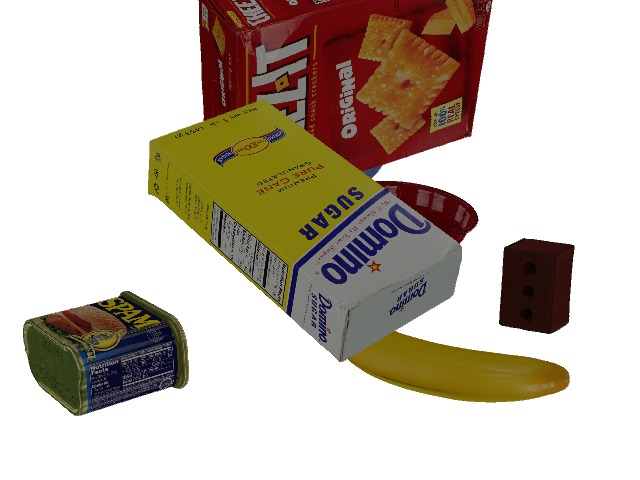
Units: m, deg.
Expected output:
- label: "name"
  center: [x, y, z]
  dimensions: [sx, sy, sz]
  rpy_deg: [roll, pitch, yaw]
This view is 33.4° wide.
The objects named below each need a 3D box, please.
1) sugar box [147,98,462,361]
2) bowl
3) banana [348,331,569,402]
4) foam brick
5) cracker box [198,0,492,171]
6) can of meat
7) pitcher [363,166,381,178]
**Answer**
- label: "sugar box"
  center: [-0.012, -0.013, 0.618]
  dimensions: [0.093, 0.048, 0.176]
  rpy_deg: [-27, 49, -35]
- label: "bowl"
  center: [0.090, -0.013, 1.183]
  dimensions: [0.162, 0.055, 0.162]
  rpy_deg: [5, 25, -3]
- label: "banana"
  center: [0.078, 0.083, 0.777]
  dimensions: [0.198, 0.037, 0.069]
  rpy_deg: [16, 37, 35]
- label: "foam brick"
  center: [0.201, 0.042, 0.994]
  dimensions: [0.053, 0.078, 0.051]
  rpy_deg: [9, 16, 31]
- label: "cracker box"
  center: [0.021, -0.129, 0.802]
  dimensions: [0.213, 0.164, 0.072]
  rpy_deg: [-19, 48, -21]
- label: "can of meat"
  center: [-0.158, 0.081, 0.778]
  dimensions: [0.083, 0.057, 0.102]
  rpy_deg: [-14, 22, -35]
- label: "pitcher"
  center: [-0.012, -0.162, 1.085]
  dimensions: [0.145, 0.149, 0.242]
  rpy_deg: [-9, 36, 15]
